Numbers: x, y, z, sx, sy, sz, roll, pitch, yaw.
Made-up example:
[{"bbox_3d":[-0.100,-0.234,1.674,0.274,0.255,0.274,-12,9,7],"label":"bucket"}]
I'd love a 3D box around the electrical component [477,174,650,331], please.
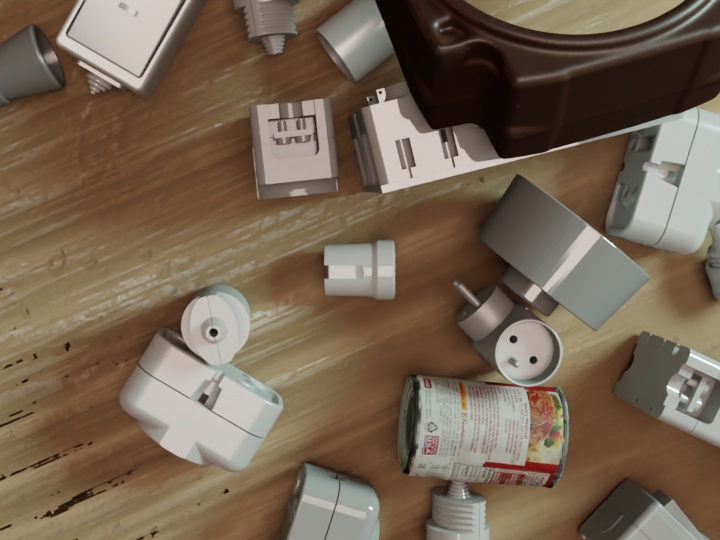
[{"bbox_3d":[0.125,-0.005,0.695,0.108,0.108,0.060,38,96,-7],"label":"electrical component"}]

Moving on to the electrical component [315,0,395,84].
[{"bbox_3d":[0.016,-0.164,0.701,0.081,0.043,0.043,-38,97,-1],"label":"electrical component"}]

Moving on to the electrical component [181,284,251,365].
[{"bbox_3d":[-0.092,0.034,0.688,0.043,0.081,0.043,0,95,-5],"label":"electrical component"}]

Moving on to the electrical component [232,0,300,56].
[{"bbox_3d":[-0.061,-0.179,0.693,0.043,0.043,0.081,-10,96,-5],"label":"electrical component"}]

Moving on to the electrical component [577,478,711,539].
[{"bbox_3d":[0.210,0.197,0.740,0.096,0.062,0.061,44,90,-7],"label":"electrical component"}]

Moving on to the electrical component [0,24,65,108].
[{"bbox_3d":[-0.227,-0.123,0.684,0.065,0.044,0.044,-23,96,2],"label":"electrical component"}]

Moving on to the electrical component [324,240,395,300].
[{"bbox_3d":[0.000,0.000,0.716,0.046,0.040,0.040,0,95,1],"label":"electrical component"}]

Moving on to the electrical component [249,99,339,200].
[{"bbox_3d":[-0.042,-0.075,0.680,0.050,0.089,0.055,-6,95,-5],"label":"electrical component"}]

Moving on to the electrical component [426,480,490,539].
[{"bbox_3d":[0.067,0.183,0.734,0.043,0.043,0.081,0,95,-5],"label":"electrical component"}]

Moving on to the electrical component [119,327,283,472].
[{"bbox_3d":[-0.106,0.088,0.705,0.095,0.054,0.059,32,91,-7],"label":"electrical component"}]

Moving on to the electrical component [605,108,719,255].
[{"bbox_3d":[0.211,-0.061,0.723,0.059,0.054,0.095,16,93,-7],"label":"electrical component"}]

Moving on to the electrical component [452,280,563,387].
[{"bbox_3d":[0.090,0.036,0.708,0.043,0.077,0.079,-44,97,0],"label":"electrical component"}]

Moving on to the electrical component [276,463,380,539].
[{"bbox_3d":[-0.024,0.185,0.721,0.059,0.054,0.095,18,93,-7],"label":"electrical component"}]

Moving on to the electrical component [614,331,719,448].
[{"bbox_3d":[0.217,0.079,0.717,0.056,0.089,0.050,25,92,-7],"label":"electrical component"}]

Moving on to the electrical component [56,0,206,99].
[{"bbox_3d":[-0.146,-0.153,0.678,0.062,0.061,0.096,30,91,-7],"label":"electrical component"}]

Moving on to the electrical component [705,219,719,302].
[{"bbox_3d":[0.253,-0.006,0.737,0.035,0.035,0.061,-27,109,-3],"label":"electrical component"}]

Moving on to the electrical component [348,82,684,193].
[{"bbox_3d":[0.091,-0.100,0.682,0.186,0.105,0.060,-14,96,-4],"label":"electrical component"}]
